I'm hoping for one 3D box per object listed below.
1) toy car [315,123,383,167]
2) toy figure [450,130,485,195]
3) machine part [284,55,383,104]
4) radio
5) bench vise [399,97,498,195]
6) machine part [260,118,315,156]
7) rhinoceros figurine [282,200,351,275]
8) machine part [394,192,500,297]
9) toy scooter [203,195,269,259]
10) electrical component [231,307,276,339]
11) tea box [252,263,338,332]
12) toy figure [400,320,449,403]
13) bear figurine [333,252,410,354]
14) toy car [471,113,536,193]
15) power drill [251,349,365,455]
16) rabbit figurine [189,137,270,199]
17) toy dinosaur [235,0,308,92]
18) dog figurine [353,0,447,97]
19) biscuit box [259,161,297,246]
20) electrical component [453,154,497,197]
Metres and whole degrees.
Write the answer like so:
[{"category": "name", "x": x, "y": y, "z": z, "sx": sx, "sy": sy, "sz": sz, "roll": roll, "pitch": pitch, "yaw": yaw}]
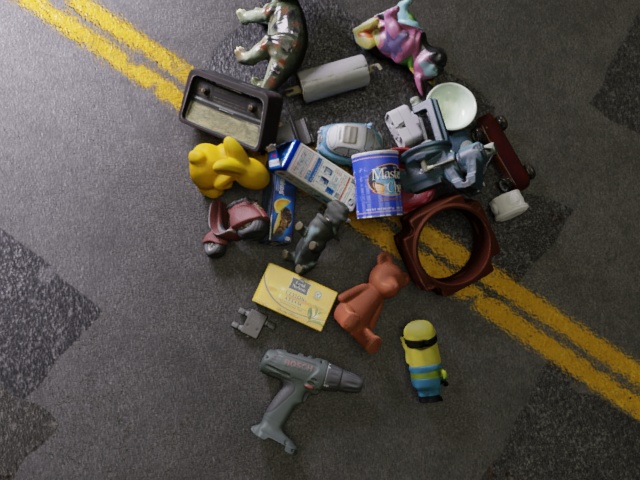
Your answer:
[{"category": "toy car", "x": 0.073, "y": -0.232, "z": 1.256, "sx": 0.162, "sy": 0.103, "sz": 0.109, "roll": 10, "pitch": 80, "yaw": -2}, {"category": "toy figure", "x": 0.352, "y": -0.183, "z": 1.281, "sx": 0.064, "sy": 0.058, "sz": 0.154, "roll": -21, "pitch": 84, "yaw": 17}, {"category": "machine part", "x": 0.031, "y": -0.387, "z": 1.293, "sx": 0.243, "sy": 0.079, "sz": 0.079, "roll": -18, "pitch": 82, "yaw": -5}, {"category": "radio", "x": -0.201, "y": -0.297, "z": 1.220, "sx": 0.230, "sy": 0.073, "sz": 0.131, "roll": 24, "pitch": 111, "yaw": 18}, {"category": "bench vise", "x": 0.260, "y": -0.211, "z": 1.168, "sx": 0.224, "sy": 0.129, "sz": 0.240, "roll": -23, "pitch": 76, "yaw": 40}, {"category": "machine part", "x": -0.086, "y": -0.242, "z": 1.284, "sx": 0.139, "sy": 0.039, "sz": 0.084, "roll": -15, "pitch": 87, "yaw": -6}, {"category": "rhinoceros figurine", "x": -0.002, "y": -0.004, "z": 1.191, "sx": 0.073, "sy": 0.112, "sz": 0.190, "roll": 47, "pitch": 117, "yaw": 29}, {"category": "machine part", "x": 0.285, "y": 0.010, "z": 1.204, "sx": 0.201, "sy": 0.087, "sz": 0.201, "roll": -27, "pitch": 99, "yaw": -6}, {"category": "toy scooter", "x": -0.198, "y": -0.048, "z": 1.216, "sx": 0.184, "sy": 0.075, "sz": 0.135, "roll": -24, "pitch": 65, "yaw": 25}, {"category": "electrical component", "x": -0.150, "y": 0.192, "z": 1.217, "sx": 0.094, "sy": 0.021, "sz": 0.063, "roll": 24, "pitch": 81, "yaw": 1}, {"category": "tea box", "x": -0.055, "y": 0.129, "z": 1.208, "sx": 0.170, "sy": 0.068, "sz": 0.098, "roll": 22, "pitch": 81, "yaw": 3}, {"category": "toy figure", "x": 0.233, "y": 0.266, "z": 1.184, "sx": 0.082, "sy": 0.089, "sz": 0.180, "roll": -4, "pitch": 78, "yaw": -8}, {"category": "bear figurine", "x": 0.127, "y": 0.132, "z": 1.189, "sx": 0.196, "sy": 0.132, "sz": 0.120, "roll": -42, "pitch": 114, "yaw": -4}, {"category": "toy car", "x": 0.436, "y": -0.207, "z": 1.288, "sx": 0.089, "sy": 0.053, "sz": 0.202, "roll": -30, "pitch": 87, "yaw": -11}, {"category": "power drill", "x": -0.041, "y": 0.352, "z": 1.166, "sx": 0.232, "sy": 0.086, "sz": 0.207, "roll": 24, "pitch": 84, "yaw": 4}, {"category": "rabbit figurine", "x": -0.197, "y": -0.165, "z": 1.205, "sx": 0.173, "sy": 0.162, "sz": 0.122, "roll": 16, "pitch": 70, "yaw": 6}, {"category": "toy dinosaur", "x": -0.090, "y": -0.468, "z": 1.251, "sx": 0.192, "sy": 0.131, "sz": 0.404, "roll": -4, "pitch": 88, "yaw": 30}, {"category": "dog figurine", "x": 0.200, "y": -0.449, "z": 1.296, "sx": 0.108, "sy": 0.192, "sz": 0.219, "roll": -45, "pitch": 112, "yaw": -45}, {"category": "biscuit box", "x": -0.095, "y": -0.090, "z": 1.237, "sx": 0.059, "sy": 0.063, "sz": 0.202, "roll": 10, "pitch": 79, "yaw": -29}, {"category": "electrical component", "x": 0.351, "y": -0.158, "z": 1.215, "sx": 0.048, "sy": 0.075, "sz": 0.119, "roll": 30, "pitch": 105, "yaw": 7}]
